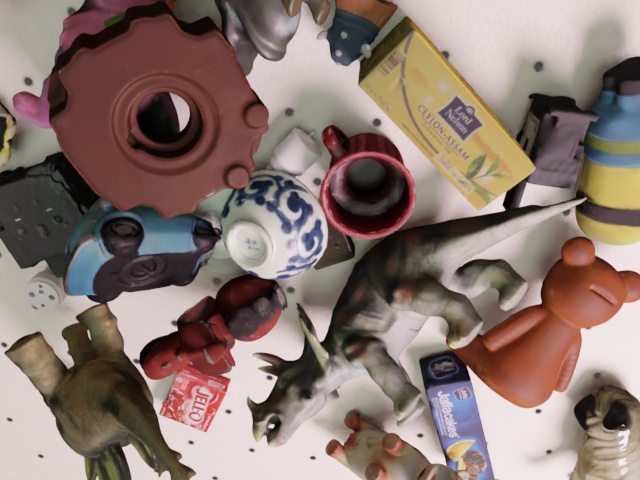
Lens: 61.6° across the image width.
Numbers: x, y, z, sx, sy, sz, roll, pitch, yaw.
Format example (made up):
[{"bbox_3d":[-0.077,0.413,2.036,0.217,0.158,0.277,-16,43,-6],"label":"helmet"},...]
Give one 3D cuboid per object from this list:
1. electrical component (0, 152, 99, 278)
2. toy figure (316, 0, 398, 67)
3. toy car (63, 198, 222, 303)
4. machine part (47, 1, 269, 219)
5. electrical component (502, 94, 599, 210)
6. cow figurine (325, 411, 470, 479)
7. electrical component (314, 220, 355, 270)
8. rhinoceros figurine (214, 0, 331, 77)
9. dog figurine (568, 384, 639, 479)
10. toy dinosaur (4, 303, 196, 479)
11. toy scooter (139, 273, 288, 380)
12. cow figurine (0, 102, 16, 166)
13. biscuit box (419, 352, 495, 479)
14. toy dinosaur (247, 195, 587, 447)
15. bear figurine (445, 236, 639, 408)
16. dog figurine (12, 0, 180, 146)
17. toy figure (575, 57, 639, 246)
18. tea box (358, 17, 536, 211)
[{"bbox_3d":[-0.304,-0.024,0.615,0.115,0.058,0.134,-16,115,15],"label":"electrical component"},{"bbox_3d":[0.047,-0.231,0.477,0.058,0.064,0.154,-7,132,-35],"label":"toy figure"},{"bbox_3d":[-0.193,-0.005,0.569,0.161,0.103,0.109,-9,148,-40],"label":"toy car"},{"bbox_3d":[-0.133,-0.103,0.455,0.179,0.056,0.179,-10,123,-15],"label":"machine part"},{"bbox_3d":[0.223,-0.079,0.535,0.048,0.075,0.119,7,114,1],"label":"electrical component"},{"bbox_3d":[0.110,0.303,0.697,0.127,0.195,0.085,42,69,-25],"label":"cow figurine"},{"bbox_3d":[0.000,-0.002,0.610,0.102,0.045,0.078,-13,115,11],"label":"electrical component"},{"bbox_3d":[-0.049,-0.227,0.463,0.112,0.073,0.190,31,124,12],"label":"rhinoceros figurine"},{"bbox_3d":[0.408,0.286,0.712,0.172,0.121,0.190,5,104,-36],"label":"dog figurine"},{"bbox_3d":[-0.226,0.170,0.560,0.198,0.105,0.471,61,151,-3],"label":"toy dinosaur"},{"bbox_3d":[-0.102,0.094,0.583,0.135,0.184,0.075,-13,107,59],"label":"toy scooter"},{"bbox_3d":[-0.398,-0.092,0.584,0.098,0.068,0.167,35,116,-20],"label":"cow figurine"},{"bbox_3d":[0.185,0.245,0.717,0.059,0.063,0.202,-15,116,11],"label":"biscuit box"},{"bbox_3d":[0.082,0.070,0.597,0.192,0.131,0.404,42,101,24],"label":"toy dinosaur"},{"bbox_3d":[0.254,0.088,0.616,0.120,0.132,0.195,27,99,-12],"label":"bear figurine"},{"bbox_3d":[-0.167,-0.169,0.502,0.219,0.108,0.191,-40,108,19],"label":"dog figurine"},{"bbox_3d":[0.297,-0.080,0.527,0.089,0.082,0.179,-6,123,20],"label":"toy figure"},{"bbox_3d":[0.117,-0.120,0.509,0.169,0.098,0.068,40,116,-18],"label":"tea box"}]
